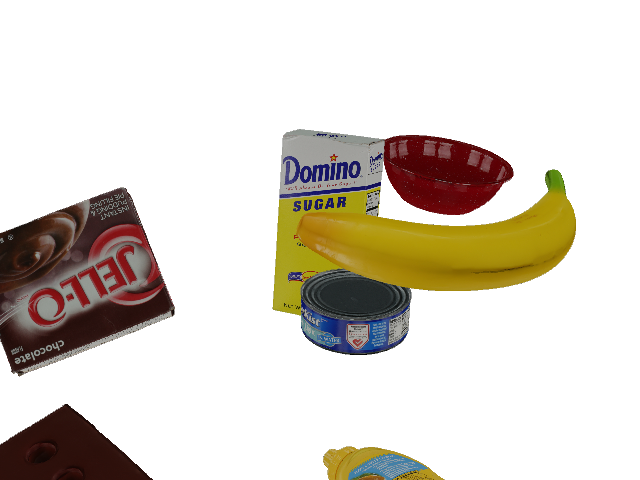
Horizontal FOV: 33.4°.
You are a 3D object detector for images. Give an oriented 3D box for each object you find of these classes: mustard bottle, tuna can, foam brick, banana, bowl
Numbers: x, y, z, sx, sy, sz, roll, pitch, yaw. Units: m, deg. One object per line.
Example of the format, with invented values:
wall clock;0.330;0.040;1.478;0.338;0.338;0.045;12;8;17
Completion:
mustard bottle;0.069;0.235;0.968;0.096;0.058;0.192;-17;25;-36
tuna can;0.027;0.054;0.826;0.086;0.034;0.086;1;24;-1
foam brick;-0.110;0.124;0.482;0.052;0.051;0.078;-32;45;-33
banana;0.082;0.000;0.613;0.197;0.037;0.070;-9;41;-32
bowl;0.143;-0.073;1.262;0.162;0.055;0.162;8;24;-4

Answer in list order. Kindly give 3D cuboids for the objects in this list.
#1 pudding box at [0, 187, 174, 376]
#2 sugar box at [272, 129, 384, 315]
pudding box;-0.164;0.028;0.706;0.113;0.090;0.039;-22;-10;-9
sugar box;0.006;-0.014;1.021;0.093;0.176;0.048;9;16;24
